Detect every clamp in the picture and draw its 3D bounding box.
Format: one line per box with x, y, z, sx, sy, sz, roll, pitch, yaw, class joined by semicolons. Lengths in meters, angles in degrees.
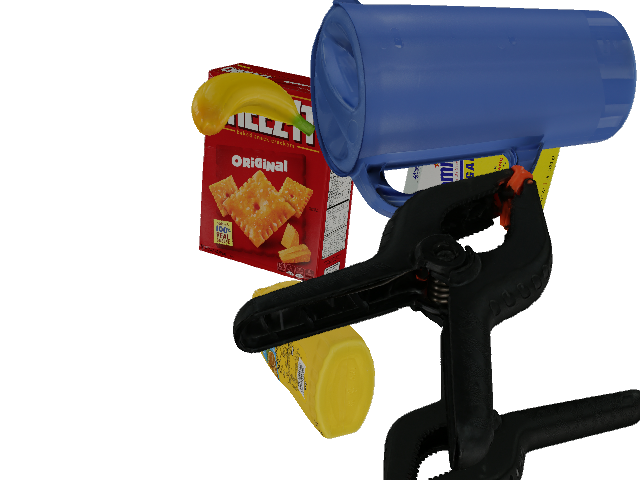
0.103;0.127;0.744;0.209;0.036;0.165;-28;39;-36;clamp
0.059;0.026;0.475;0.120;0.039;0.171;38;55;24;clamp

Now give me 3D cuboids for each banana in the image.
-0.068;-0.124;0.958;0.070;0.037;0.197;38;21;18;banana

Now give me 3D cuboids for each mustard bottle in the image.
-0.019;0.091;0.967;0.058;0.096;0.192;-11;27;-23;mustard bottle

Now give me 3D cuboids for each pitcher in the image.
0.122;-0.114;0.844;0.242;0.149;0.145;-5;28;-16;pitcher

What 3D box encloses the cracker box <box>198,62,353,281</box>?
-0.049;-0.074;1.181;0.164;0.214;0.072;16;24;27;cracker box

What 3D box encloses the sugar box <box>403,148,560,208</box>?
0.195;-0.086;1.295;0.176;0.093;0.048;0;25;-20;sugar box
